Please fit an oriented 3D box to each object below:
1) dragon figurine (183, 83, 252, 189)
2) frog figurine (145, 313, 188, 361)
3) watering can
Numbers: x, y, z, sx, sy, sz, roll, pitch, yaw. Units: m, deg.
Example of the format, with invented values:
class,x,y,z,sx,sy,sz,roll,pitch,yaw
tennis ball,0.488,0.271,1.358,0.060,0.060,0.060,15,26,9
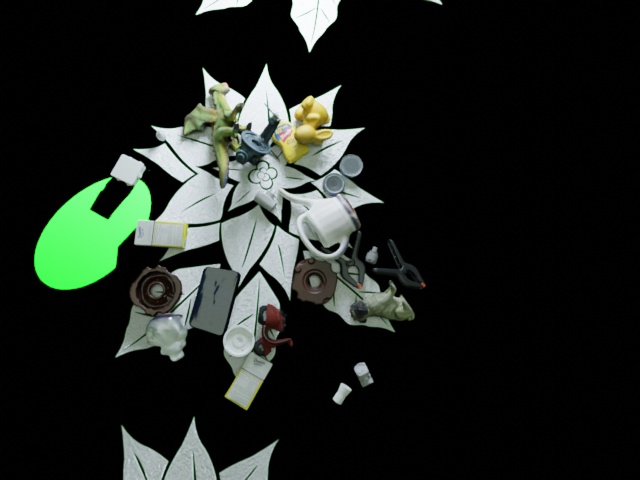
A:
class,x,y,z,sx,sy,sz,roll,pitch,yaw
dragon figurine,-0.399,-0.408,1.931,0.243,0.121,0.414,14,78,16
frog figurine,-0.524,0.338,1.773,0.138,0.120,0.162,-6,70,-24
watering can,0.006,-0.095,1.890,0.225,0.102,0.351,-30,74,-8
